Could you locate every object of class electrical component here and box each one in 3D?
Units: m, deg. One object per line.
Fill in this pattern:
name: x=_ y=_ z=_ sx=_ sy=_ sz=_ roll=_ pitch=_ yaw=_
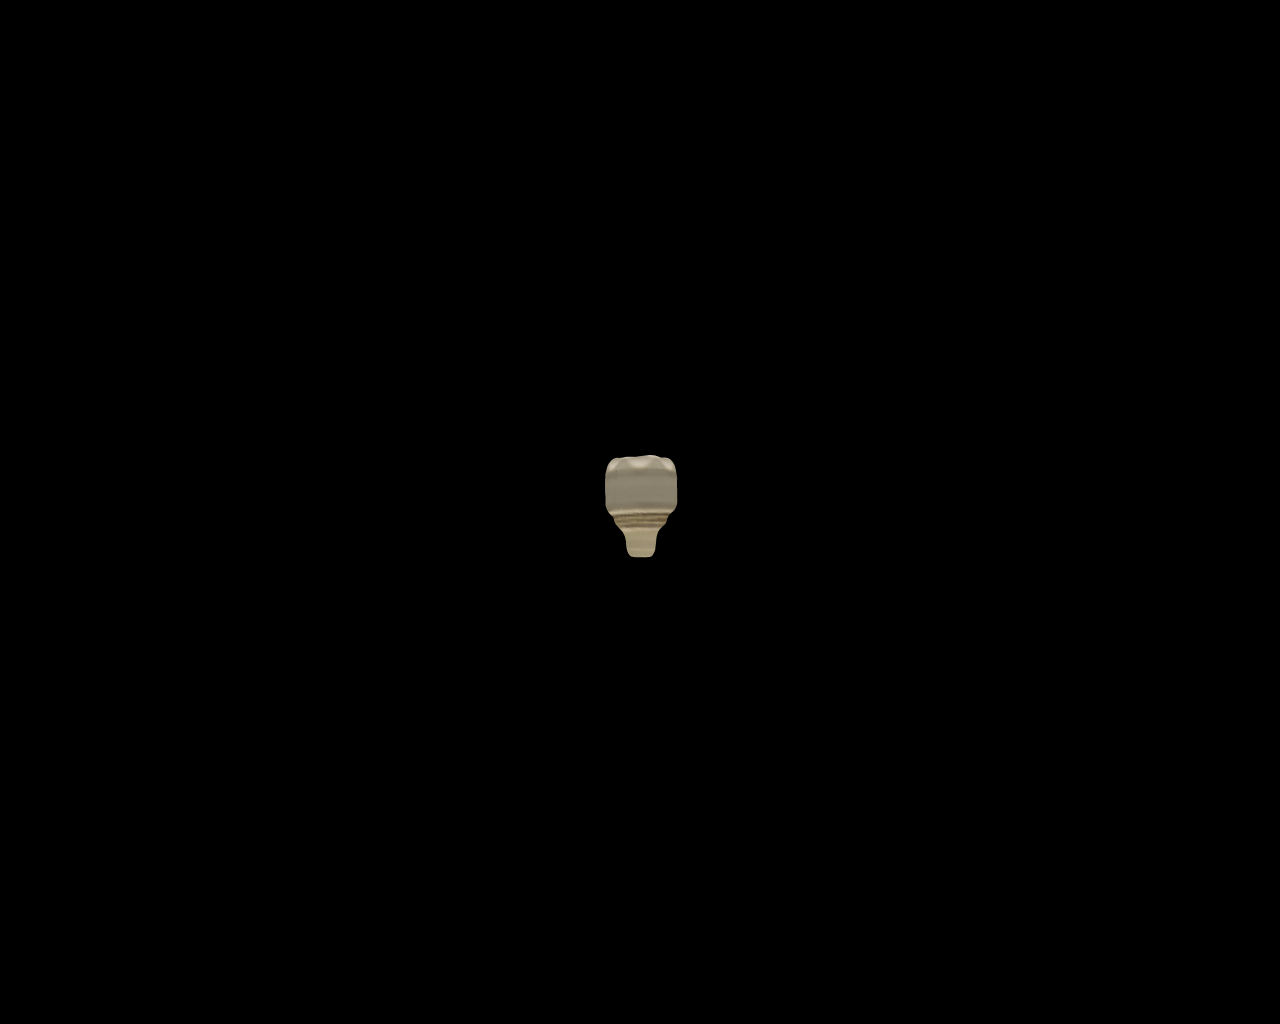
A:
electrical component: x=0.001 y=-0.003 z=0.650 sx=0.043 sy=0.062 sz=0.043 roll=0 pitch=-4 yaw=0
